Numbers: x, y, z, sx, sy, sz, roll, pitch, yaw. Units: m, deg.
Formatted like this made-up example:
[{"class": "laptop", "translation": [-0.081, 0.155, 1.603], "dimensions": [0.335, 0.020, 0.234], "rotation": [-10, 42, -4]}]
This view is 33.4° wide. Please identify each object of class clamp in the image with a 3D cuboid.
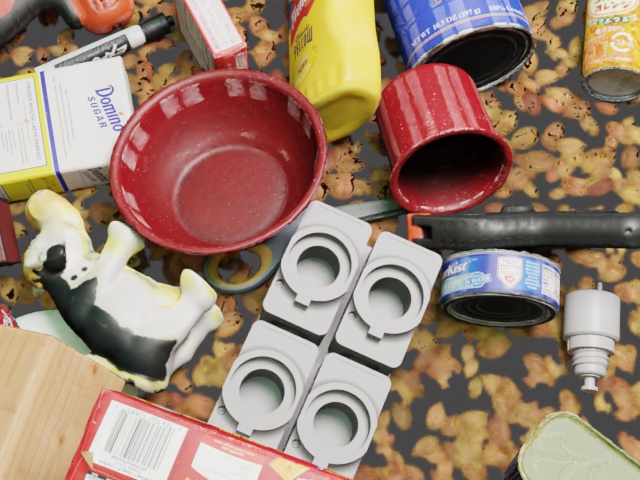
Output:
[{"class": "clamp", "translation": [0.152, -0.008, 0.788], "dimensions": [0.172, 0.120, 0.039], "rotation": [2, 88, 15]}]

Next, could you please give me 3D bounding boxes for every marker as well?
[{"class": "marker", "translation": [-0.175, -0.157, 0.877], "dimensions": [0.121, 0.020, 0.020], "rotation": [-26, 71, -10]}]

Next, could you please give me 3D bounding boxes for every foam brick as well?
[{"class": "foam brick", "translation": [-0.269, 0.000, 0.790], "dimensions": [0.078, 0.053, 0.051], "rotation": [-11, 90, -4]}]

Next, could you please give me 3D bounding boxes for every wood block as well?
[{"class": "wood block", "translation": [-0.216, 0.164, 0.679], "dimensions": [0.091, 0.090, 0.206], "rotation": [8, 68, 28]}]

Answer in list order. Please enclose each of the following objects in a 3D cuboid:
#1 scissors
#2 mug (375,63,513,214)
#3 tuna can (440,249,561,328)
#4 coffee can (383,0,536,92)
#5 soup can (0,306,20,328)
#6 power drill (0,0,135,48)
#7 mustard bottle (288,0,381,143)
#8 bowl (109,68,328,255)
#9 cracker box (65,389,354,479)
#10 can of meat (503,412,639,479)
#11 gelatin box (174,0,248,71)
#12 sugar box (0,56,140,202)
[{"class": "scissors", "translation": [-0.005, 0.001, 0.819], "dimensions": [0.202, 0.016, 0.096], "rotation": [6, 70, 2]}, {"class": "mug", "translation": [0.098, -0.075, 0.812], "dimensions": [0.117, 0.093, 0.081], "rotation": [18, 42, -34]}, {"class": "tuna can", "translation": [0.129, 0.036, 0.768], "dimensions": [0.086, 0.086, 0.034], "rotation": [6, 70, 2]}, {"class": "coffee can", "translation": [0.101, -0.198, 0.850], "dimensions": [0.102, 0.103, 0.140], "rotation": [-14, 70, -6]}, {"class": "soup can", "translation": [-0.263, 0.052, 0.743], "dimensions": [0.068, 0.102, 0.068], "rotation": [-9, 54, 12]}, {"class": "power drill", "translation": [-0.268, -0.221, 0.855], "dimensions": [0.187, 0.057, 0.184], "rotation": [-30, 95, -8]}, {"class": "mustard bottle", "translation": [0.007, -0.181, 0.847], "dimensions": [0.058, 0.096, 0.191], "rotation": [8, 66, -23]}, {"class": "bowl", "translation": [-0.071, -0.048, 0.794], "dimensions": [0.162, 0.055, 0.162], "rotation": [-4, 60, 6]}, {"class": "cracker box", "translation": [-0.050, 0.168, 0.647], "dimensions": [0.164, 0.214, 0.072], "rotation": [19, 71, 7]}, {"class": "can of meat", "translation": [0.176, 0.170, 0.716], "dimensions": [0.102, 0.084, 0.057], "rotation": [37, 73, 13]}, {"class": "gelatin box", "translation": [-0.086, -0.164, 0.851], "dimensions": [0.030, 0.073, 0.089], "rotation": [-26, 71, -11]}, {"class": "sugar box", "translation": [-0.232, -0.080, 0.834], "dimensions": [0.176, 0.048, 0.093], "rotation": [-10, 71, -7]}]
